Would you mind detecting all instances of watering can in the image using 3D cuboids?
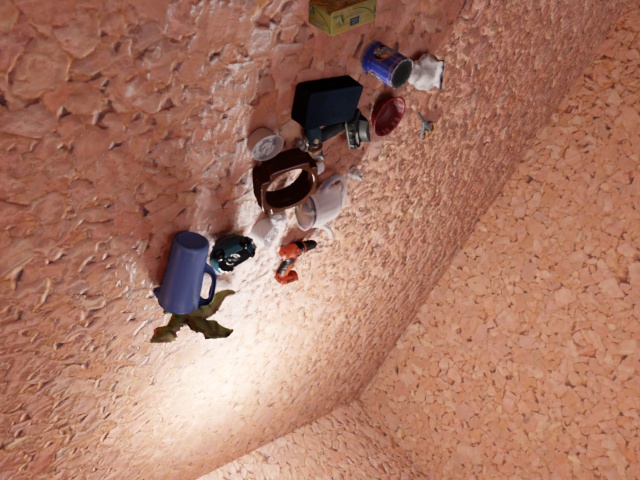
[{"bbox_3d":[0.006,-0.098,1.947,0.227,0.105,0.339,-25,142,-34],"label":"watering can"}]

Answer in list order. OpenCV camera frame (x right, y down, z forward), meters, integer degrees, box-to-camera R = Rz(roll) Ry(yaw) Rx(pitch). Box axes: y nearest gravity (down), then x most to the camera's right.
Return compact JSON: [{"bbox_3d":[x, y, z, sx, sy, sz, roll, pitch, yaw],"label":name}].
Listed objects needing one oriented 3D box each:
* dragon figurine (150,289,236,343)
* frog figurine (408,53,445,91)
[{"bbox_3d":[-0.385,0.259,1.713,0.412,0.246,0.120,-9,128,-46],"label":"dragon figurine"},{"bbox_3d":[0.361,-0.605,1.862,0.159,0.125,0.134,-2,148,-5],"label":"frog figurine"}]
